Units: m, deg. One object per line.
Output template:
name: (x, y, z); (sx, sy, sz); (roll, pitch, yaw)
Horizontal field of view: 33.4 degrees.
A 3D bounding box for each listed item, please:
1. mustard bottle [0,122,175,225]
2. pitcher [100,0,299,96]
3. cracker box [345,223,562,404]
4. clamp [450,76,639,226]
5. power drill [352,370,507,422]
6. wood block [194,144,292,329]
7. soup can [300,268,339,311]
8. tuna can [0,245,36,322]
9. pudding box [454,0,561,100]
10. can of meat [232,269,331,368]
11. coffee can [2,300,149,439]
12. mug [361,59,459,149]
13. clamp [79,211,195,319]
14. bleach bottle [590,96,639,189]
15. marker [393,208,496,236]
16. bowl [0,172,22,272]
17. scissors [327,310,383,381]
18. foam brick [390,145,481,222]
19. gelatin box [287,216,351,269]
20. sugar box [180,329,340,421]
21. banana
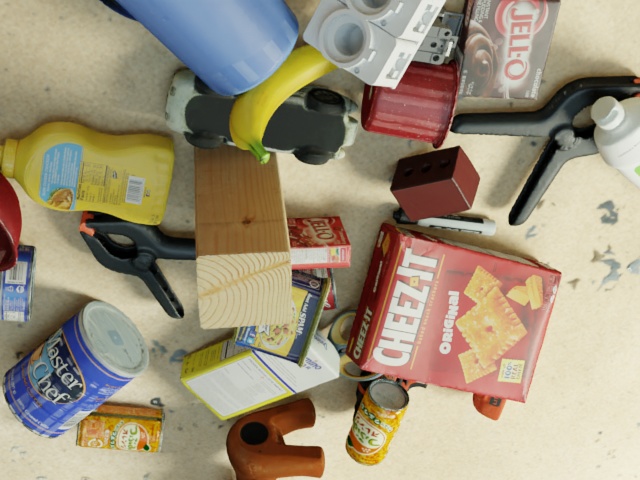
mustard bottle: (-0.252, -0.074, 1.113); (0.191, 0.058, 0.096); (8, 124, -13)
pitcher: (-0.137, -0.245, 0.972); (0.145, 0.149, 0.242); (-42, 124, 4)
cracker box: (0.156, 0.086, 1.234); (0.213, 0.072, 0.164); (14, 97, -16)
clamp: (0.262, -0.109, 1.164); (0.210, 0.036, 0.164); (-24, 126, 10)
power drill: (0.142, 0.181, 1.346); (0.187, 0.057, 0.185); (7, 124, -11)
wood block: (-0.081, -0.012, 1.088); (0.090, 0.206, 0.090); (-3, 126, -5)
soup can: (-0.034, 0.053, 1.225); (0.102, 0.068, 0.068); (-8, 126, 0)
tuna can: (-0.333, 0.047, 1.175); (0.033, 0.086, 0.086); (4, 125, -13)
pudding box: (0.187, -0.201, 1.086); (0.090, 0.039, 0.113); (2, 126, -9)
can of meat: (-0.043, 0.078, 1.166); (0.084, 0.057, 0.102); (18, 103, -3)
coffee can: (-0.285, 0.152, 1.246); (0.140, 0.103, 0.102); (-38, 121, 20)
mug: (0.087, -0.141, 1.097); (0.081, 0.093, 0.117); (9, 160, -7)
clamp: (-0.196, 0.024, 1.204); (0.171, 0.039, 0.120); (23, 115, -15)
bleach bottle: (0.382, -0.091, 1.149); (0.250, 0.068, 0.103); (28, 119, -35)
marker: (0.142, -0.021, 1.224); (0.121, 0.020, 0.020); (7, 124, -12)
bowl: (-0.364, -0.042, 1.099); (0.162, 0.055, 0.162); (22, 145, 16)
scissors: (-0.005, 0.140, 1.317); (0.202, 0.016, 0.096); (-9, 88, 28)
foam brick: (0.125, -0.061, 1.156); (0.078, 0.053, 0.051); (-12, 130, 31)
gelatin box: (-0.008, 0.001, 1.178); (0.073, 0.089, 0.030); (-2, 113, -6)
sugar box: (-0.073, 0.153, 1.290); (0.176, 0.048, 0.093); (-25, 126, 23)
banana: (-0.035, -0.144, 1.041); (0.070, 0.197, 0.037); (28, 144, 10)
